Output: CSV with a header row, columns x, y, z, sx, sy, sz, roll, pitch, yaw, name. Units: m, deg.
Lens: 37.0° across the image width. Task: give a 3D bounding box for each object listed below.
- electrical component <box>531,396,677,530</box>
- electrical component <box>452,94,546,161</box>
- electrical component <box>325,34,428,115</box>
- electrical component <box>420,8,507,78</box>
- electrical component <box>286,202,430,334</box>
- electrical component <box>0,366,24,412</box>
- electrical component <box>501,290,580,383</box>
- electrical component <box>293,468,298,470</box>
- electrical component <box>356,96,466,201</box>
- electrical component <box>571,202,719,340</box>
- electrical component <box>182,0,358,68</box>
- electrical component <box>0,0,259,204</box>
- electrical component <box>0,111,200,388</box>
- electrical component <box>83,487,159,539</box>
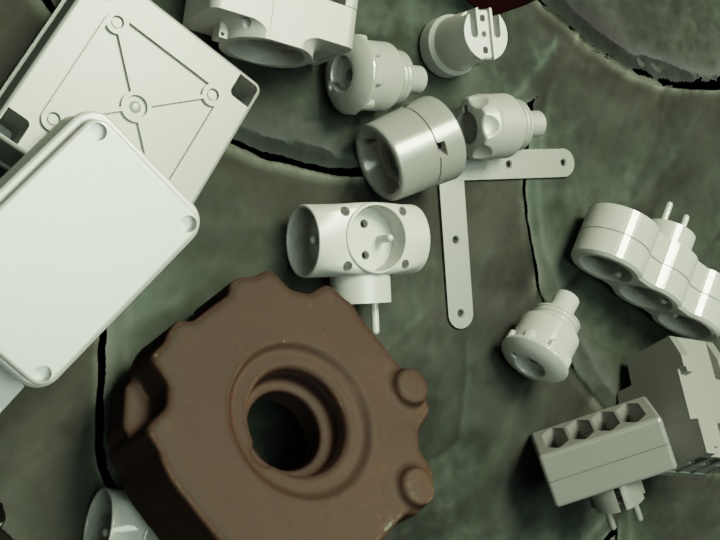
x,y,z,sx,sy,sz,roll,pitch,yaw,name
0.168,0.138,0.721,0.083,0.047,0.075,-19,100,6,electrical component
0.094,-0.095,0.709,0.062,0.043,0.043,-8,93,-32,electrical component
0.013,-0.119,0.662,0.062,0.048,0.048,-4,90,-38,electrical component
0.067,-0.147,0.692,0.040,0.046,0.040,1,88,-31,electrical component
0.000,0.000,0.648,0.077,0.044,0.079,-2,89,-31,electrical component
-0.245,0.079,0.490,0.089,0.062,0.150,48,67,-21,electrical component
0.128,0.042,0.724,0.048,0.048,0.062,46,60,-21,electrical component
-0.028,0.145,0.631,0.046,0.040,0.040,46,67,-27,electrical component
0.030,-0.074,0.664,0.047,0.055,0.055,-25,101,-25,electrical component
0.218,-0.012,0.774,0.138,0.052,0.073,32,73,-26,electrical component
-0.051,-0.152,0.620,0.089,0.050,0.055,11,83,-30,electrical component
-0.128,-0.082,0.568,0.109,0.056,0.108,36,71,-25,electrical component
-0.140,-0.011,0.500,0.113,0.057,0.078,-48,113,-12,electrical component
-0.109,0.161,0.578,0.077,0.044,0.079,15,81,-30,electrical component
